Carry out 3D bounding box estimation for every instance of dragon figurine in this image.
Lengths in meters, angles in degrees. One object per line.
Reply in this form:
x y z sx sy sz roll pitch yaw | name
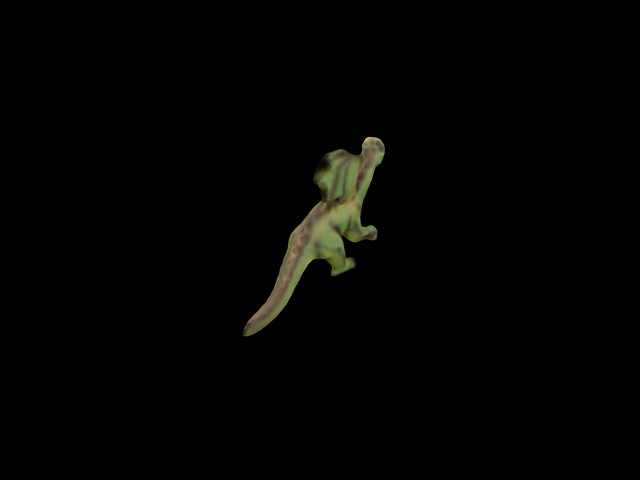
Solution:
0.003 -0.043 0.850 0.123 0.237 0.418 22 47 23 | dragon figurine
